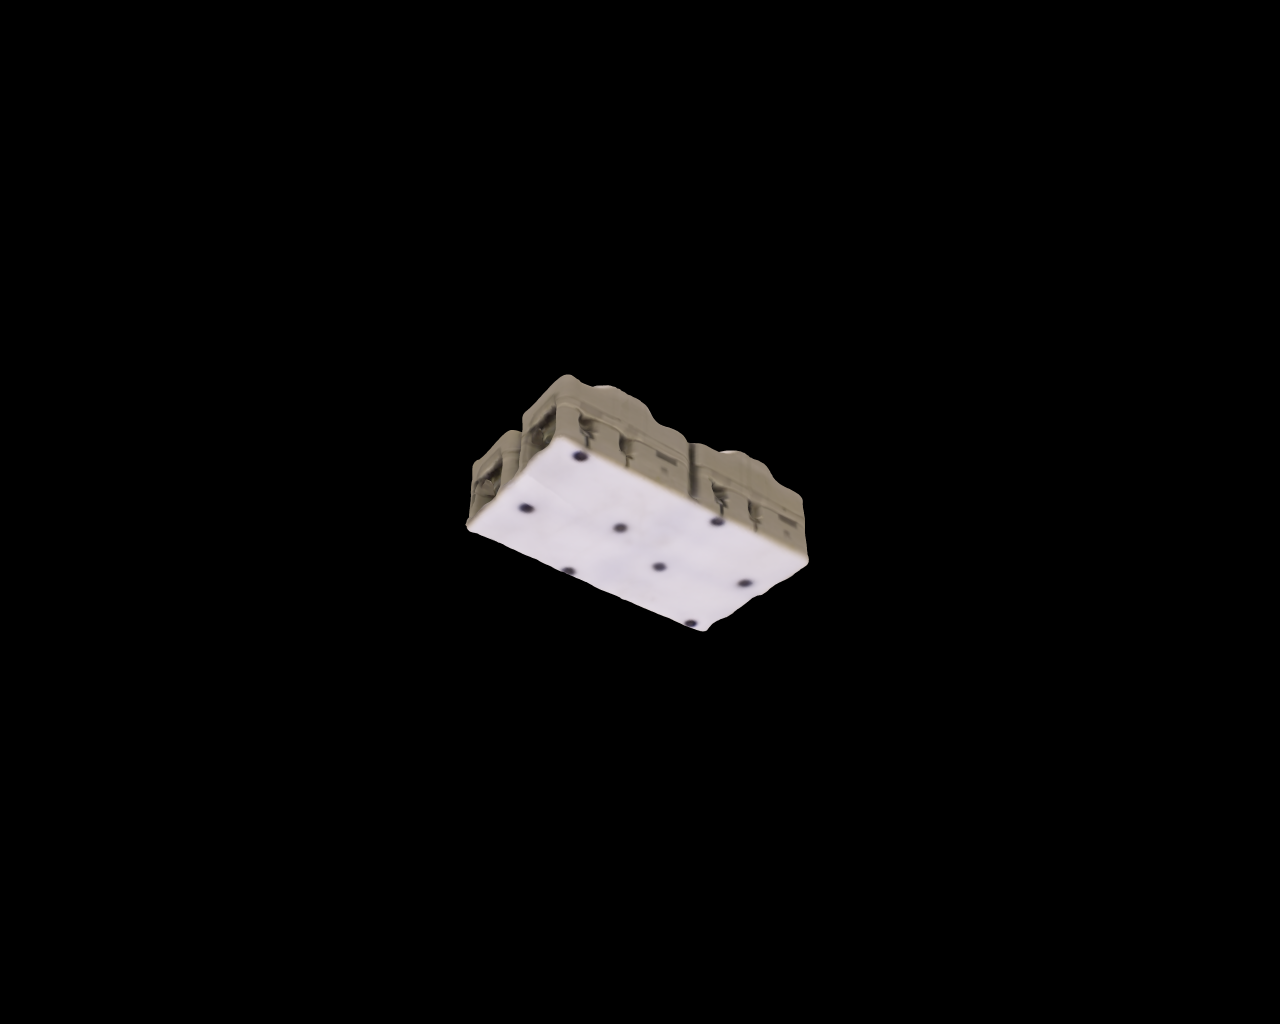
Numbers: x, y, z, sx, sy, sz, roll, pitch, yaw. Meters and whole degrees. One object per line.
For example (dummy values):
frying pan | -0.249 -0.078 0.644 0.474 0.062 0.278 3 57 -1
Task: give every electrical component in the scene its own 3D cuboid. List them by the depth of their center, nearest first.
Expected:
electrical component | 0.001 -0.003 0.650 0.186 0.060 0.105 25 -45 -28
